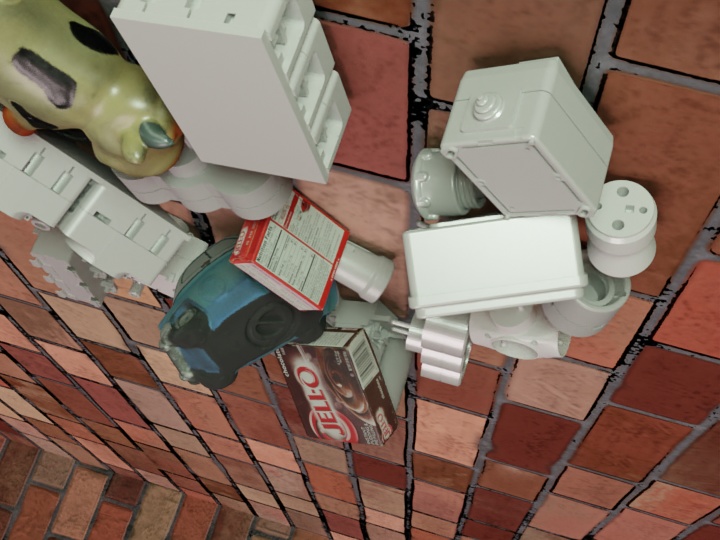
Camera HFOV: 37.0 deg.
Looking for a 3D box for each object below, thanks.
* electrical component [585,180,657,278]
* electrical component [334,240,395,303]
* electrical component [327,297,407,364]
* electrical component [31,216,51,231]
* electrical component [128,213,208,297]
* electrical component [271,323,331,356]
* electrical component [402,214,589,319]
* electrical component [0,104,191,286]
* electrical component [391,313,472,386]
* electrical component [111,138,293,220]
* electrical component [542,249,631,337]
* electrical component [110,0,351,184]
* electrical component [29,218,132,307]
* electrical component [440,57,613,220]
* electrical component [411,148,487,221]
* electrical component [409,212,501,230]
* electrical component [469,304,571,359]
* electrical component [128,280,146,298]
[{"bbox_3d":[0.168,-0.026,0.691,0.045,0.045,0.055,11,157,19],"label":"electrical component"},{"bbox_3d":[0.000,0.000,0.905,0.046,0.040,0.040,29,158,-10],"label":"electrical component"},{"bbox_3d":[0.000,0.064,1.029,0.081,0.063,0.042,3,155,34],"label":"electrical component"},{"bbox_3d":[-0.263,-0.065,0.927,0.048,0.062,0.048,16,159,6],"label":"electrical component"},{"bbox_3d":[-0.192,-0.021,0.986,0.089,0.055,0.050,27,158,-22],"label":"electrical component"},{"bbox_3d":[-0.071,0.058,1.092,0.100,0.048,0.100,32,155,-31],"label":"electrical component"},{"bbox_3d":[0.086,-0.007,0.696,0.109,0.056,0.109,-8,-178,7],"label":"electrical component"},{"bbox_3d":[-0.237,-0.066,0.844,0.186,0.060,0.105,36,-178,-39],"label":"electrical component"},{"bbox_3d":[0.064,0.060,0.981,0.074,0.052,0.138,15,159,9],"label":"electrical component"},{"bbox_3d":[-0.123,-0.081,0.783,0.138,0.052,0.073,10,157,22],"label":"electrical component"},{"bbox_3d":[0.166,0.015,0.785,0.055,0.055,0.047,19,156,-1],"label":"electrical component"},{"bbox_3d":[-0.067,-0.120,0.627,0.089,0.061,0.150,12,158,17],"label":"electrical component"},{"bbox_3d":[-0.280,-0.013,1.068,0.079,0.063,0.121,15,159,9],"label":"electrical component"},{"bbox_3d":[0.093,-0.078,0.602,0.062,0.061,0.096,0,152,39],"label":"electrical component"},{"bbox_3d":[0.067,-0.057,0.702,0.062,0.048,0.048,0,153,24],"label":"electrical component"},{"bbox_3d":[0.074,-0.017,0.793,0.079,0.043,0.077,22,159,-9],"label":"electrical component"},{"bbox_3d":[0.129,0.039,0.886,0.077,0.044,0.079,7,157,26],"label":"electrical component"},{"bbox_3d":[-0.206,-0.003,1.035,0.035,0.061,0.035,17,159,7],"label":"electrical component"}]
